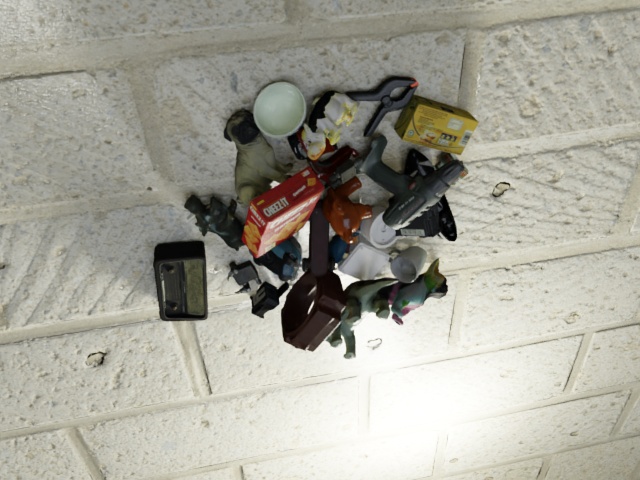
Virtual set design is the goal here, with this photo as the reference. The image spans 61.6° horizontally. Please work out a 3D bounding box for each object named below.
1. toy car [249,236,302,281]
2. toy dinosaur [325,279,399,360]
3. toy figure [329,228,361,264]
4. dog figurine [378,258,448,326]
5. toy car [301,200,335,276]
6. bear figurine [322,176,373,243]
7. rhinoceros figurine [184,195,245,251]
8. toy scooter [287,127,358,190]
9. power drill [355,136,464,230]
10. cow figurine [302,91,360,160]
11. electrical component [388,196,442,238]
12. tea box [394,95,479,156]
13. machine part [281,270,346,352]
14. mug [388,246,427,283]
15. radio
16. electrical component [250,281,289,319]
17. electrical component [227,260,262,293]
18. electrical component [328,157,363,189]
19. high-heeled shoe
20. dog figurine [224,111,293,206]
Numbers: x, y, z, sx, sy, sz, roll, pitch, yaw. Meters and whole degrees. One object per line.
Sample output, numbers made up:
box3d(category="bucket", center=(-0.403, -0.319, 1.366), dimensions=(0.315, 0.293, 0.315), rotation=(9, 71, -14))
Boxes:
box3d(category="toy car", center=(-0.101, 0.026, 1.393), dimensions=(0.103, 0.162, 0.109), rotation=(-37, 152, -42))
box3d(category="toy dinosaur", center=(0.088, 0.189, 1.500), dimensions=(0.131, 0.192, 0.404), rotation=(22, 123, -30))
box3d(category="toy figure", center=(0.064, -0.001, 1.444), dimensions=(0.064, 0.058, 0.154), rotation=(32, 120, -7))
box3d(category="dog figurine", center=(0.262, 0.132, 1.571), dimensions=(0.219, 0.192, 0.108), rotation=(-44, 149, -16))
box3d(category="toy car", center=(-0.003, -0.004, 1.407), dimensions=(0.089, 0.053, 0.202), rotation=(-1, 100, -10))
box3d(category="bear figurine", center=(0.072, -0.074, 1.283), dimensions=(0.132, 0.196, 0.120), rotation=(-26, 102, -6))
box3d(category="rhinoceros figurine", center=(-0.249, -0.048, 1.332), dimensions=(0.112, 0.073, 0.190), rotation=(-29, 130, 23))
box3d(category="toy scooter", center=(0.014, -0.207, 1.267), dimensions=(0.135, 0.075, 0.183), rotation=(-26, 131, 7))
box3d(category="power drill", center=(0.199, -0.155, 1.274), dimensions=(0.207, 0.086, 0.232), rotation=(43, 119, 10))
box3d(category="cow figurine", center=(0.006, -0.256, 1.176), dimensions=(0.098, 0.167, 0.068), rotation=(37, 157, 2))
box3d(category="electrical component", center=(0.239, -0.075, 1.355), dimensions=(0.058, 0.115, 0.134), rotation=(-33, 118, -44))
box3d(category="tea box", center=(0.276, -0.273, 1.282), dimensions=(0.169, 0.068, 0.098), rotation=(12, 122, -20))
box3d(category="machine part", center=(-0.025, 0.185, 1.474), dimensions=(0.087, 0.202, 0.201), rotation=(27, 117, -25))
box3d(category="mug", center=(0.247, 0.058, 1.515), dimensions=(0.107, 0.110, 0.080), rotation=(-33, 137, -46))
box3d(category="radio", center=(-0.365, 0.113, 1.419), dimensions=(0.131, 0.073, 0.229), rotation=(-2, 127, -12))
box3d(category="electrical component", center=(-0.142, 0.157, 1.507), dimensions=(0.047, 0.075, 0.119), rotation=(32, 118, -32))
box3d(category="electrical component", center=(-0.210, 0.101, 1.466), dimensions=(0.078, 0.045, 0.102), rotation=(-17, 129, 2))
box3d(category="electrical component", center=(0.062, -0.160, 1.273), dimensions=(0.094, 0.021, 0.063), rotation=(-35, 161, -5))
box3d(category="high-heeled shoe", center=(0.284, -0.105, 1.363), dimensions=(0.086, 0.145, 0.248), rotation=(-28, 130, 7))
box3d(category="dog figurine", center=(-0.175, -0.183, 1.236), dimensions=(0.172, 0.121, 0.190), rotation=(-41, 113, 8))
